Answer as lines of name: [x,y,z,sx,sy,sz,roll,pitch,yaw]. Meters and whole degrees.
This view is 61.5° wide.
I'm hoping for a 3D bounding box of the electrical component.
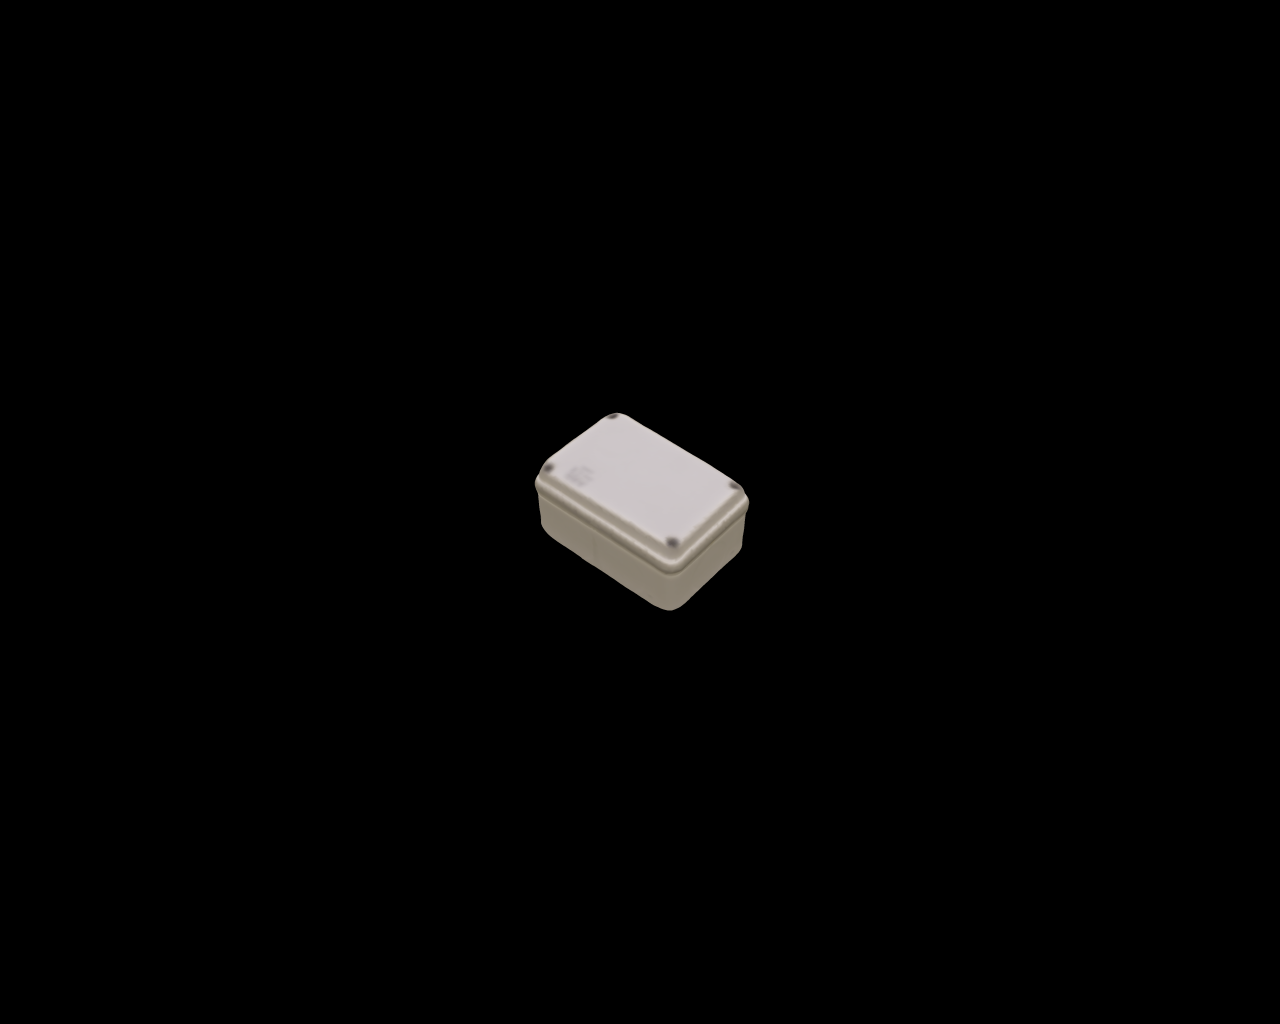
electrical component: [0.001,-0.003,0.650,0.113,0.057,0.078,32,55,27]
